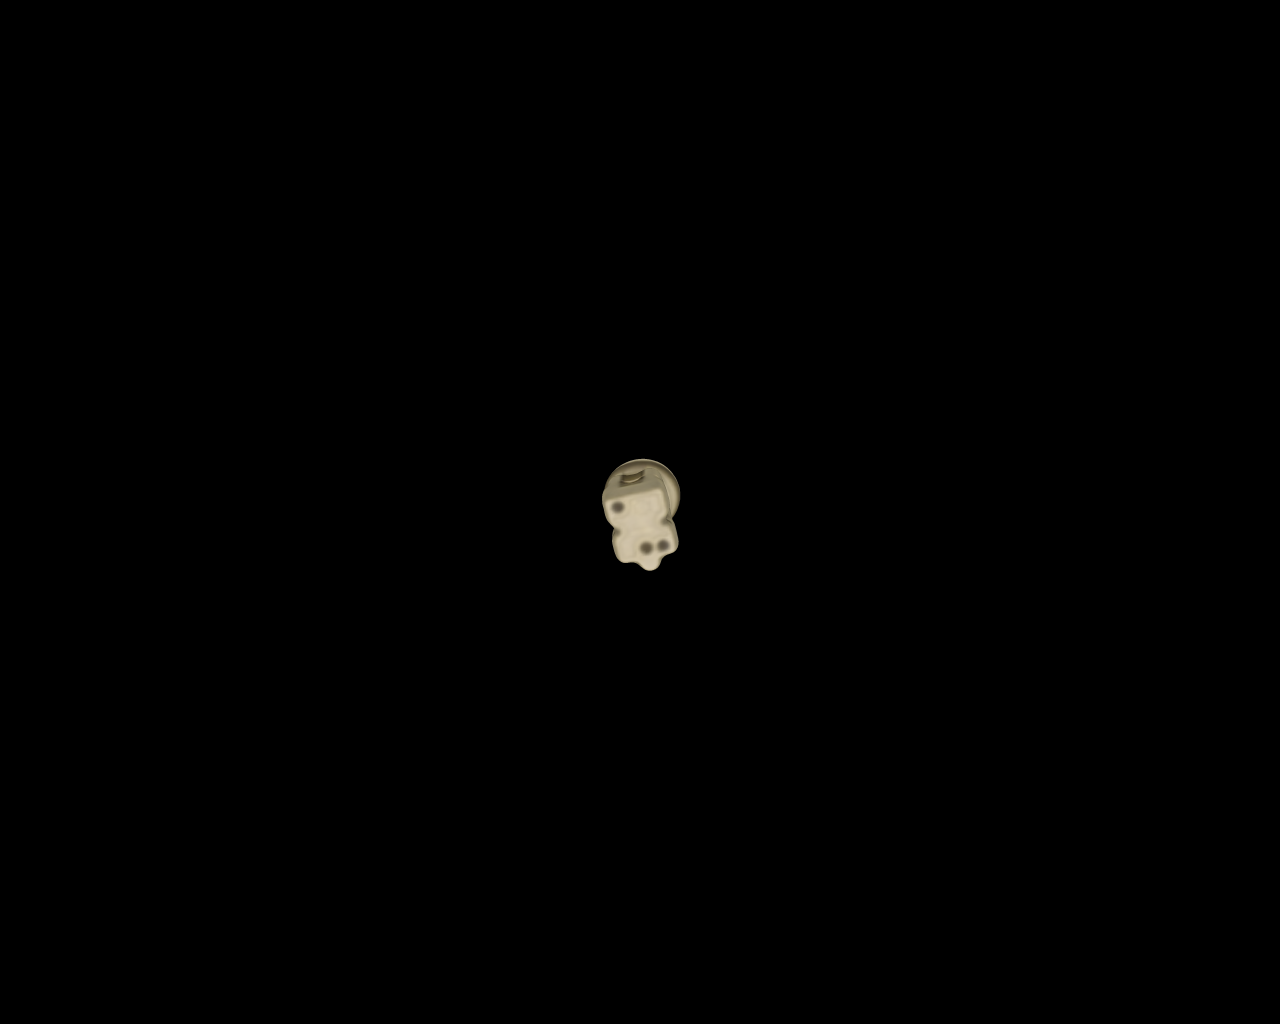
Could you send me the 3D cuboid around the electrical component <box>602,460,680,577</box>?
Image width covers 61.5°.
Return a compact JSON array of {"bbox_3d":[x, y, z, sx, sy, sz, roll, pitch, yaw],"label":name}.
[{"bbox_3d":[0.001,-0.003,0.650,0.048,0.066,0.055,-11,24,5],"label":"electrical component"}]
